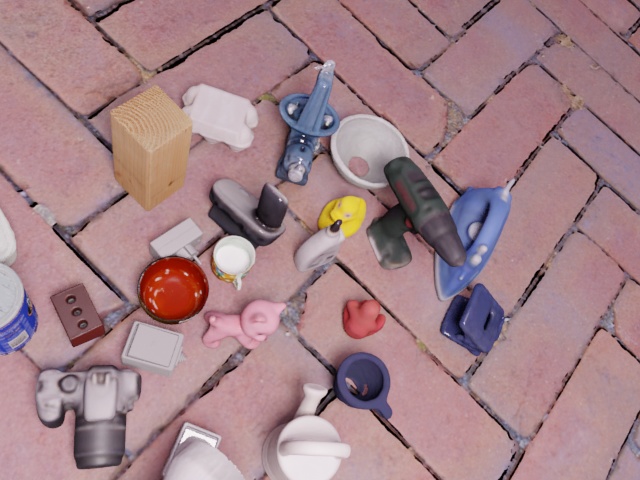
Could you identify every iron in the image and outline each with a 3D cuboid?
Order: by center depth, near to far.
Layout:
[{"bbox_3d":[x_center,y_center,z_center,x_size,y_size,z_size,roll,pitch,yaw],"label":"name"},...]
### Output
[{"bbox_3d":[0.309,-0.005,1.119,0.118,0.141,0.258,30,61,-3],"label":"iron"}]

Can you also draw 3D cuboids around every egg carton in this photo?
[{"bbox_3d":[-0.195,-0.233,1.095,0.150,0.069,0.107,16,63,-11],"label":"egg carton"}]

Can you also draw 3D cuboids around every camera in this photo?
[{"bbox_3d":[-0.330,0.254,0.818,0.143,0.100,0.137,1,67,-18],"label":"camera"}]

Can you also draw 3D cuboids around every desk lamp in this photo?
[{"bbox_3d":[-0.200,0.373,0.744,0.204,0.213,0.118,-40,83,-28],"label":"desk lamp"}]

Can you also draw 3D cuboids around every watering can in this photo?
[{"bbox_3d":[-0.020,0.304,0.845,0.101,0.194,0.173,-10,70,-22],"label":"watering can"}]

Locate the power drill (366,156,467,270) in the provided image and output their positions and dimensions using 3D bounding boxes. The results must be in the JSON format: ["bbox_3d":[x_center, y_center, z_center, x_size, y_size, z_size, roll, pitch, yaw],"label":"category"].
[{"bbox_3d":[0.166,-0.025,1.043,0.076,0.208,0.229,-16,73,-23],"label":"power drill"}]

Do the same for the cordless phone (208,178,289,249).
[{"bbox_3d":[-0.116,-0.071,0.984,0.147,0.185,0.094,38,61,1],"label":"cordless phone"}]

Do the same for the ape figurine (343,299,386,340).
[{"bbox_3d":[0.081,0.133,1.011,0.078,0.092,0.076,44,62,5],"label":"ape figurine"}]

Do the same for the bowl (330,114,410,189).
[{"bbox_3d":[0.091,-0.167,1.157,0.168,0.074,0.167,7,65,-15],"label":"bowl"}]

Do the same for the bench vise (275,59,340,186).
[{"bbox_3d":[-0.010,-0.212,1.061,0.122,0.219,0.207,-1,67,-18],"label":"bench vise"}]

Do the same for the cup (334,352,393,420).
[{"bbox_3d":[0.068,0.251,0.953,0.092,0.095,0.117,-34,81,-27],"label":"cup"}]

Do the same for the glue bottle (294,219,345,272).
[{"bbox_3d":[0.009,0.004,0.999,0.078,0.173,0.037,-18,73,-24],"label":"glue bottle"}]

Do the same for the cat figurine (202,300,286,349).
[{"bbox_3d":[-0.121,0.133,0.930,0.128,0.117,0.067,2,66,-17],"label":"cat figurine"}]

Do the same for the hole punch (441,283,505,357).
[{"bbox_3d":[0.299,0.149,1.077,0.101,0.091,0.109,33,61,-2],"label":"hole punch"}]

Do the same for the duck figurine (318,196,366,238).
[{"bbox_3d":[0.051,-0.055,1.088,0.105,0.086,0.077,-34,80,-27],"label":"duck figurine"}]
